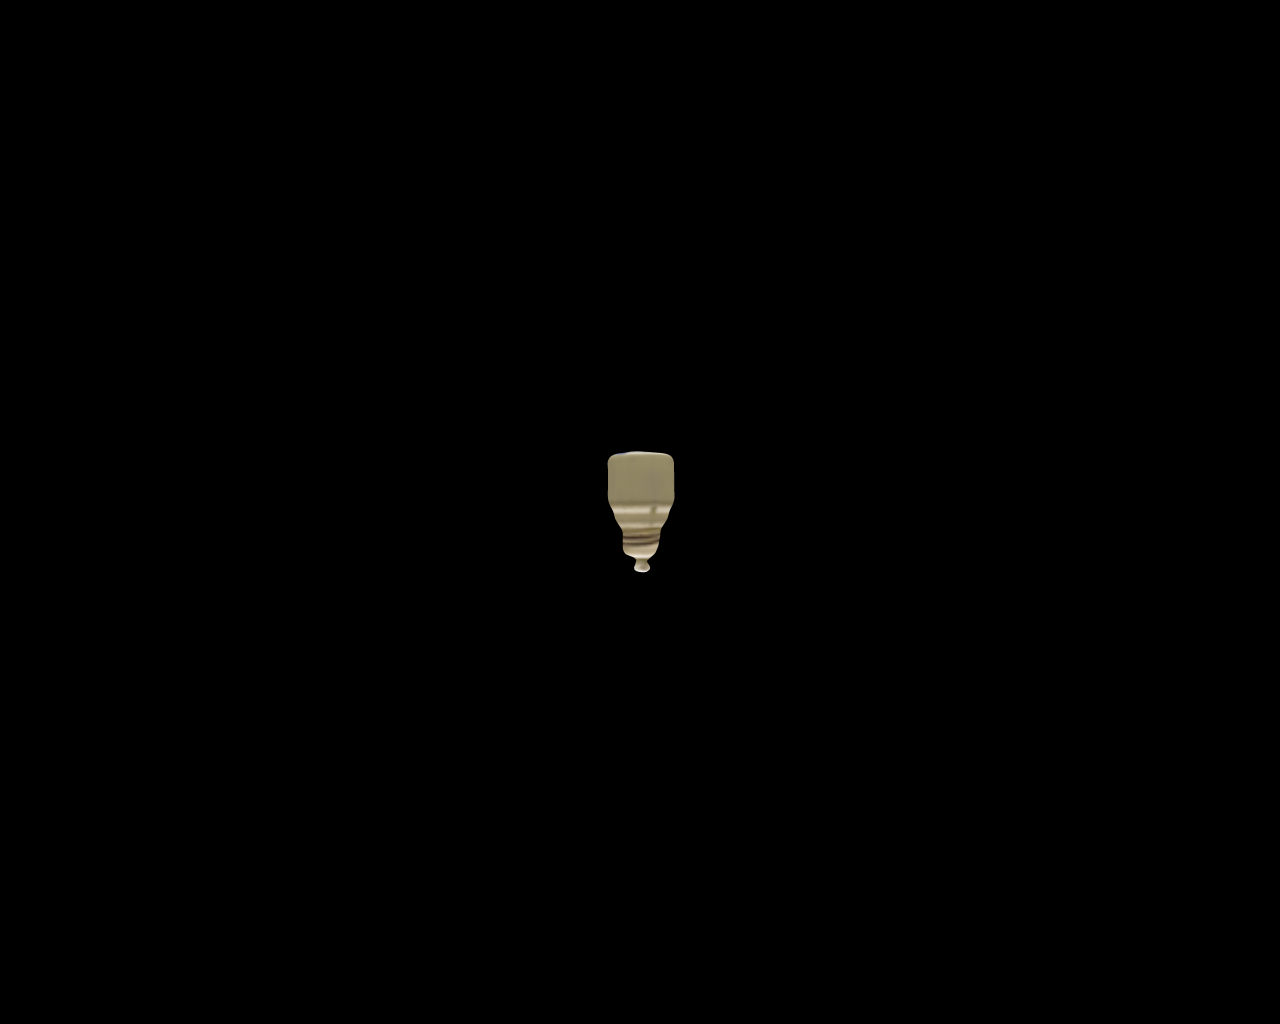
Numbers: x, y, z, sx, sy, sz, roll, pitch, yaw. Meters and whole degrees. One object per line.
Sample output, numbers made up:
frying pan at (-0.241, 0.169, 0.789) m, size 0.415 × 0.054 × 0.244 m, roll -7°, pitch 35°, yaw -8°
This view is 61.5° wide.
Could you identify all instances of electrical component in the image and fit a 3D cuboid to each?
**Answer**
electrical component at (0.001, -0.003, 0.650) m, size 0.040 × 0.078 × 0.040 m, roll 0°, pitch 0°, yaw 0°
